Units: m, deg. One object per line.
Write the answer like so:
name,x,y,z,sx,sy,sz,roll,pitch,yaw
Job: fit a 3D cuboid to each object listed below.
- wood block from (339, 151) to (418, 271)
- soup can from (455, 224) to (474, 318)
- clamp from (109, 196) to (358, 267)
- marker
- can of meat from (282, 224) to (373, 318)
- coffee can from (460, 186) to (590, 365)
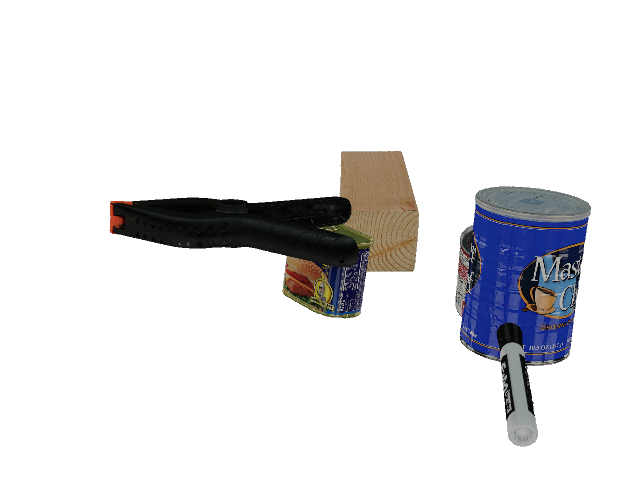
wood block,0.077,-0.044,1.462,0.091,0.090,0.206,0,27,-3
soup can,0.191,0.040,1.230,0.068,0.102,0.068,-1,38,0
clamp,-0.067,-0.011,0.870,0.210,0.036,0.164,1,13,-8
marker,0.133,0.094,0.729,0.020,0.020,0.121,0,30,5
can of meat,0.005,0.028,1.135,0.057,0.084,0.102,-5,20,-37
coffee can,0.186,0.030,0.977,0.103,0.140,0.103,4,16,-1
